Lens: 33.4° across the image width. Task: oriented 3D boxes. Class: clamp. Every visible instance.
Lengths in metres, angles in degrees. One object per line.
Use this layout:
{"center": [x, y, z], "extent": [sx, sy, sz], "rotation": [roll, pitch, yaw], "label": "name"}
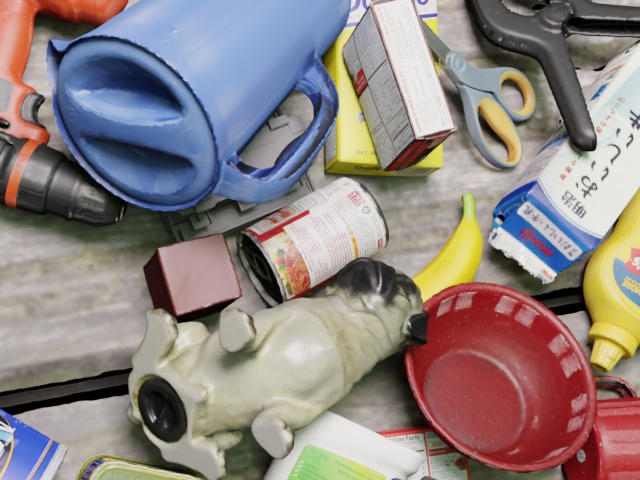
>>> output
{"center": [0.210, -0.186, 0.908], "extent": [0.164, 0.036, 0.210], "rotation": [-37, 66, -14], "label": "clamp"}

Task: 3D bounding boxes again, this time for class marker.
{"center": [0.174, 0.108, 0.894], "extent": [0.020, 0.020, 0.121], "rotation": [-17, 85, -19], "label": "marker"}

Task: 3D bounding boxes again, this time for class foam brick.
{"center": [-0.096, 0.031, 0.799], "extent": [0.053, 0.078, 0.051], "rotation": [-15, 83, -19], "label": "foam brick"}

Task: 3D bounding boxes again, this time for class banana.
{"center": [0.066, 0.040, 0.868], "extent": [0.197, 0.037, 0.070], "rotation": [-33, 78, -20], "label": "banana"}

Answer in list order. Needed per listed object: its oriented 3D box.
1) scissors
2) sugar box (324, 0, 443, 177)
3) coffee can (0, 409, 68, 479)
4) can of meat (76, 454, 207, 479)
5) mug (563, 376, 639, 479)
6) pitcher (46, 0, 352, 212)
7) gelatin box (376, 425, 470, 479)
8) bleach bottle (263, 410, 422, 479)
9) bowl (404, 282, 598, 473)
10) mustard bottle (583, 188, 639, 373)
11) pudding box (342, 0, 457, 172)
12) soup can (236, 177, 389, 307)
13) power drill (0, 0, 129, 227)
{"center": [0.126, -0.152, 0.898], "extent": [0.096, 0.016, 0.201], "rotation": [-46, 115, -31], "label": "scissors"}
{"center": [0.052, -0.143, 0.892], "extent": [0.093, 0.048, 0.176], "rotation": [2, 80, -17], "label": "sugar box"}
{"center": [-0.257, 0.149, 0.717], "extent": [0.140, 0.103, 0.102], "rotation": [33, 73, -8], "label": "coffee can"}
{"center": [-0.122, 0.187, 0.759], "extent": [0.102, 0.084, 0.057], "rotation": [14, 77, -13], "label": "can of meat"}
{"center": [0.247, 0.161, 0.876], "extent": [0.081, 0.093, 0.117], "rotation": [-1, 49, -12], "label": "mug"}
{"center": [-0.064, -0.132, 0.776], "extent": [0.242, 0.145, 0.149], "rotation": [-51, 127, -44], "label": "pitcher"}
{"center": [0.081, 0.193, 0.845], "extent": [0.073, 0.030, 0.089], "rotation": [-4, 81, -16], "label": "gelatin box"}
{"center": [-0.021, 0.251, 0.777], "extent": [0.102, 0.068, 0.251], "rotation": [24, 82, 5], "label": "bleach bottle"}
{"center": [0.133, 0.115, 0.840], "extent": [0.162, 0.055, 0.162], "rotation": [10, 55, -14], "label": "bowl"}
{"center": [0.281, 0.029, 0.919], "extent": [0.096, 0.058, 0.191], "rotation": [35, 73, -9], "label": "mustard bottle"}
{"center": [0.059, -0.118, 0.816], "extent": [0.039, 0.090, 0.113], "rotation": [-17, 83, -16], "label": "pudding box"}
{"center": [-0.005, 0.001, 0.836], "extent": [0.102, 0.069, 0.068], "rotation": [-29, 89, -20], "label": "soup can"}
{"center": [-0.208, -0.115, 0.793], "extent": [0.184, 0.057, 0.187], "rotation": [19, 77, -4], "label": "power drill"}
